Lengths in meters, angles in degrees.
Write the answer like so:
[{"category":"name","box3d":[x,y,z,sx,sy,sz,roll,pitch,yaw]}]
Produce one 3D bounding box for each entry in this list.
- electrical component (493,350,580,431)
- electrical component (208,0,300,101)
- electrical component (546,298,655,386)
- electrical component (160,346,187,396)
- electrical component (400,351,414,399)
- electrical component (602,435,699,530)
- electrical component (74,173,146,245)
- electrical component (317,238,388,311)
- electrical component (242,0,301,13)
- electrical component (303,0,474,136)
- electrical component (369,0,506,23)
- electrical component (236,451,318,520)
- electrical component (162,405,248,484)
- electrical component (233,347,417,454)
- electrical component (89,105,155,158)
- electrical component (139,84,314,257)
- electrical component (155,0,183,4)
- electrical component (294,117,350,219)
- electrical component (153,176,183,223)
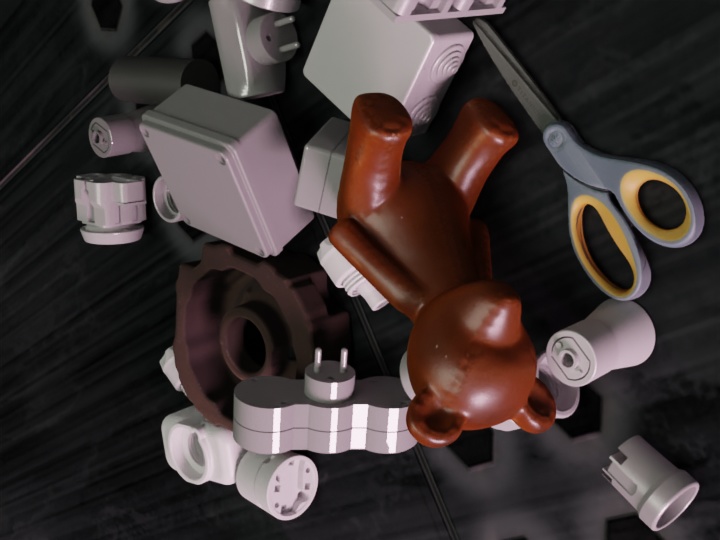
[{"category":"electrical component","box3d":[0.109,0.080,0.707,0.055,0.045,0.045,-24,85,46]},{"category":"electrical component","box3d":[-0.074,-0.171,0.808,0.079,0.043,0.077,-4,100,45]},{"category":"electrical component","box3d":[0.143,0.045,0.649,0.044,0.065,0.044,16,113,41]},{"category":"electrical component","box3d":[-0.147,0.094,0.963,0.062,0.043,0.043,52,132,19]},{"category":"electrical component","box3d":[0.062,0.068,0.750,0.055,0.045,0.045,-24,86,45]},{"category":"electrical component","box3d":[0.178,0.130,0.661,0.046,0.040,0.040,45,130,33]},{"category":"electrical component","box3d":[-0.228,-0.056,0.984,0.078,0.058,0.057,12,108,42]},{"category":"electrical component","box3d":[0.000,0.000,0.790,0.062,0.043,0.043,56,133,14]},{"category":"electrical component","box3d":[-0.063,-0.219,0.776,0.055,0.055,0.047,39,123,29]},{"category":"electrical component","box3d":[0.019,-0.145,0.721,0.099,0.048,0.099,46,130,24]},{"category":"electrical component","box3d":[0.009,-0.235,0.662,0.186,0.105,0.060,48,131,23]},{"category":"electrical component","box3d":[-0.071,0.177,0.908,0.047,0.055,0.055,13,112,45]},{"category":"electrical component","box3d":[-0.130,0.153,0.953,0.095,0.059,0.053,4,105,44]},{"category":"electrical component","box3d":[-0.023,0.090,0.787,0.052,0.138,0.073,-108,20,-68]},{"category":"electrical component","box3d":[-0.201,-0.118,0.932,0.044,0.065,0.044,16,113,41]},{"category":"electrical component","box3d":[-0.102,-0.077,0.828,0.109,0.056,0.108,22,145,38]},{"category":"electrical component","box3d":[-0.165,-0.258,0.848,0.095,0.054,0.059,30,143,31]},{"category":"electrical component","box3d":[0.002,-0.067,0.757,0.077,0.065,0.047,18,119,8]},{"category":"electrical component","box3d":[-0.145,-0.064,0.909,0.040,0.046,0.040,16,113,41]}]
